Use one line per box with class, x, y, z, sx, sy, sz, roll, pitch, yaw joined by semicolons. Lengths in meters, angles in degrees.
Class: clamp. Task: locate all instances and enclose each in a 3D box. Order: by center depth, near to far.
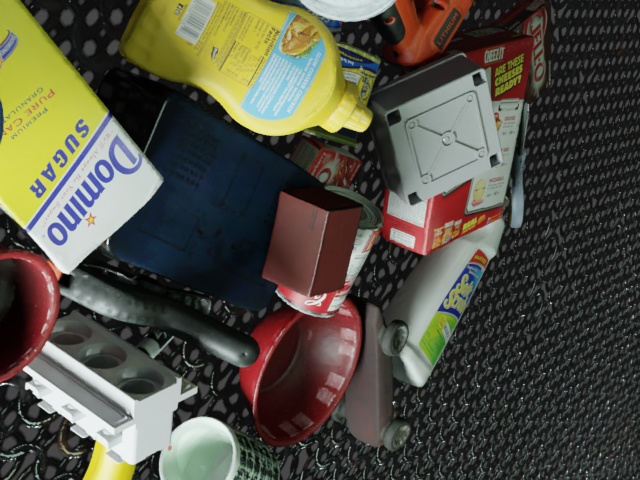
clamp;-0.135;0.046;0.828;0.171;0.120;0.039;26;88;-22

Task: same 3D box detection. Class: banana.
banana;-0.179;0.170;0.889;0.069;0.037;0.198;6;105;-55

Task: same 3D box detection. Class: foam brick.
foam brick;-0.006;0.001;0.881;0.051;0.053;0.078;-10;119;-54

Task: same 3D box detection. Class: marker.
marker;-0.131;0.078;0.885;0.121;0.020;0.020;-50;147;-53

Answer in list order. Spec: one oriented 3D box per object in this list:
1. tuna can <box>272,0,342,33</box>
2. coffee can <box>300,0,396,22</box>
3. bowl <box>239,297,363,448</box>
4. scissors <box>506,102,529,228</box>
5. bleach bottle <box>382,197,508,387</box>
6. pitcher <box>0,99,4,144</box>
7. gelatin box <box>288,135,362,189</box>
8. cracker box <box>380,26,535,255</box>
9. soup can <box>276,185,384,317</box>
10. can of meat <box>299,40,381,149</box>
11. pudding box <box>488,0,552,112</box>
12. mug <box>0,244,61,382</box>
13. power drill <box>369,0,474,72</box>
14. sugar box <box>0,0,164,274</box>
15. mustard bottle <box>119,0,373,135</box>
tuna can;-0.022;-0.189;0.845;0.085;0.086;0.034;-9;115;-52
coffee can;0.039;-0.235;0.794;0.140;0.103;0.103;-55;150;-52
bowl;-0.028;0.119;1.049;0.161;0.055;0.162;-31;133;-41
scissors;0.232;-0.078;1.241;0.202;0.016;0.096;76;13;-74
bleach bottle;0.147;0.042;1.240;0.250;0.068;0.102;-57;146;-18
pitcher;-0.281;-0.017;0.545;0.144;0.149;0.243;13;102;-56
gelatin box;-0.009;-0.047;0.983;0.073;0.030;0.089;12;112;-57
cracker box;0.144;-0.109;1.135;0.163;0.072;0.214;-23;126;-47
soup can;0.008;0.010;0.970;0.068;0.069;0.102;-10;134;-51
can of meat;0.003;-0.133;0.940;0.101;0.058;0.084;9;100;-56
pudding box;0.228;-0.209;1.220;0.089;0.039;0.113;-40;138;-34
mug;-0.239;0.040;0.686;0.117;0.082;0.093;-22;127;-47
power drill;0.076;-0.255;0.968;0.184;0.057;0.187;-56;142;-8
sugar box;-0.185;-0.072;0.670;0.093;0.048;0.176;-45;119;-13
mustard bottle;-0.043;-0.132;0.786;0.191;0.058;0.096;28;91;-19
